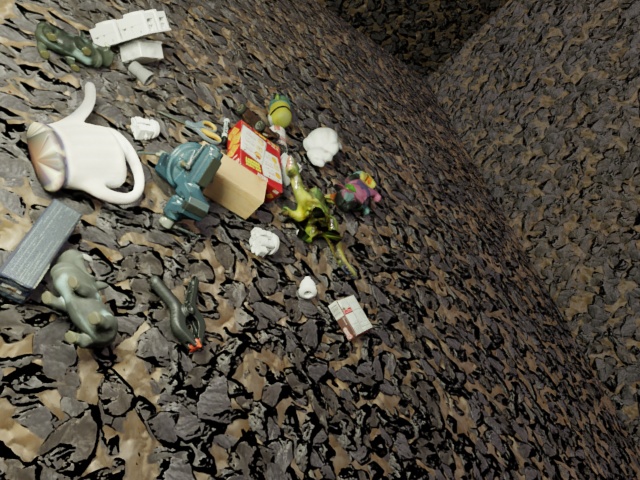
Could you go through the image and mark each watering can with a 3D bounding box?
[{"bbox_3d":[-0.514,-0.213,1.106,0.225,0.102,0.351,-10,62,-53],"label":"watering can"}]

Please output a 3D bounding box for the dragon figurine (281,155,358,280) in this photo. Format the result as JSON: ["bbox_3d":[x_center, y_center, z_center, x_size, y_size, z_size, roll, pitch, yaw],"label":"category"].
[{"bbox_3d":[0.005,-0.080,1.595,0.405,0.121,0.248,54,24,-23],"label":"dragon figurine"}]

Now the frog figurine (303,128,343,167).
[{"bbox_3d":[-0.001,-0.334,1.854,0.138,0.120,0.162,20,37,18],"label":"frog figurine"}]
